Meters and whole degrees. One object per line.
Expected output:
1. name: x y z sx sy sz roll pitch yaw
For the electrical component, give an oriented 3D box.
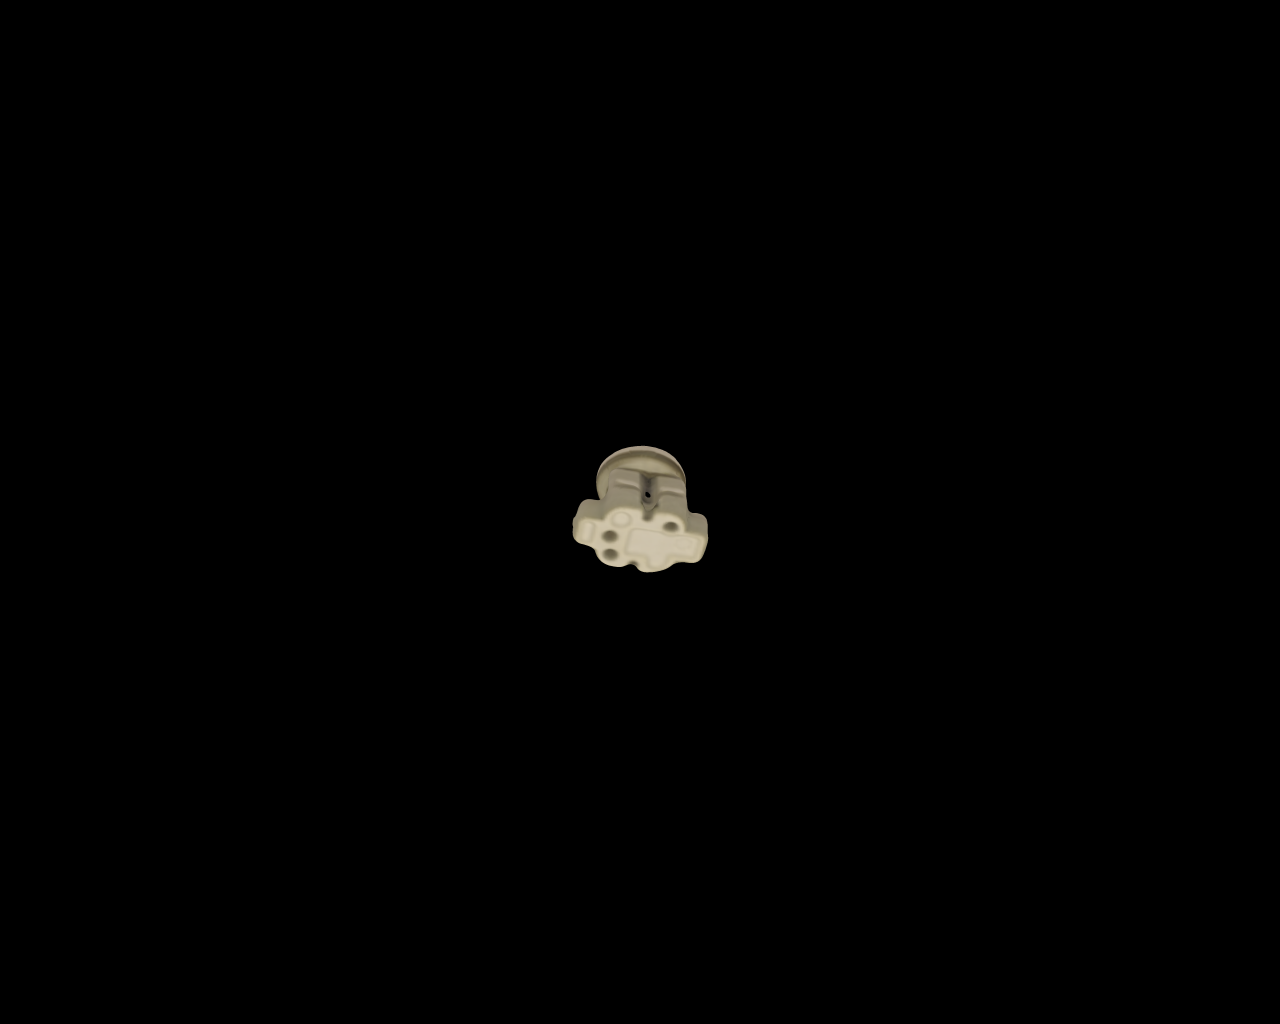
1. electrical component: 0.001 -0.003 0.650 0.078 0.057 0.057 9 44 -8
